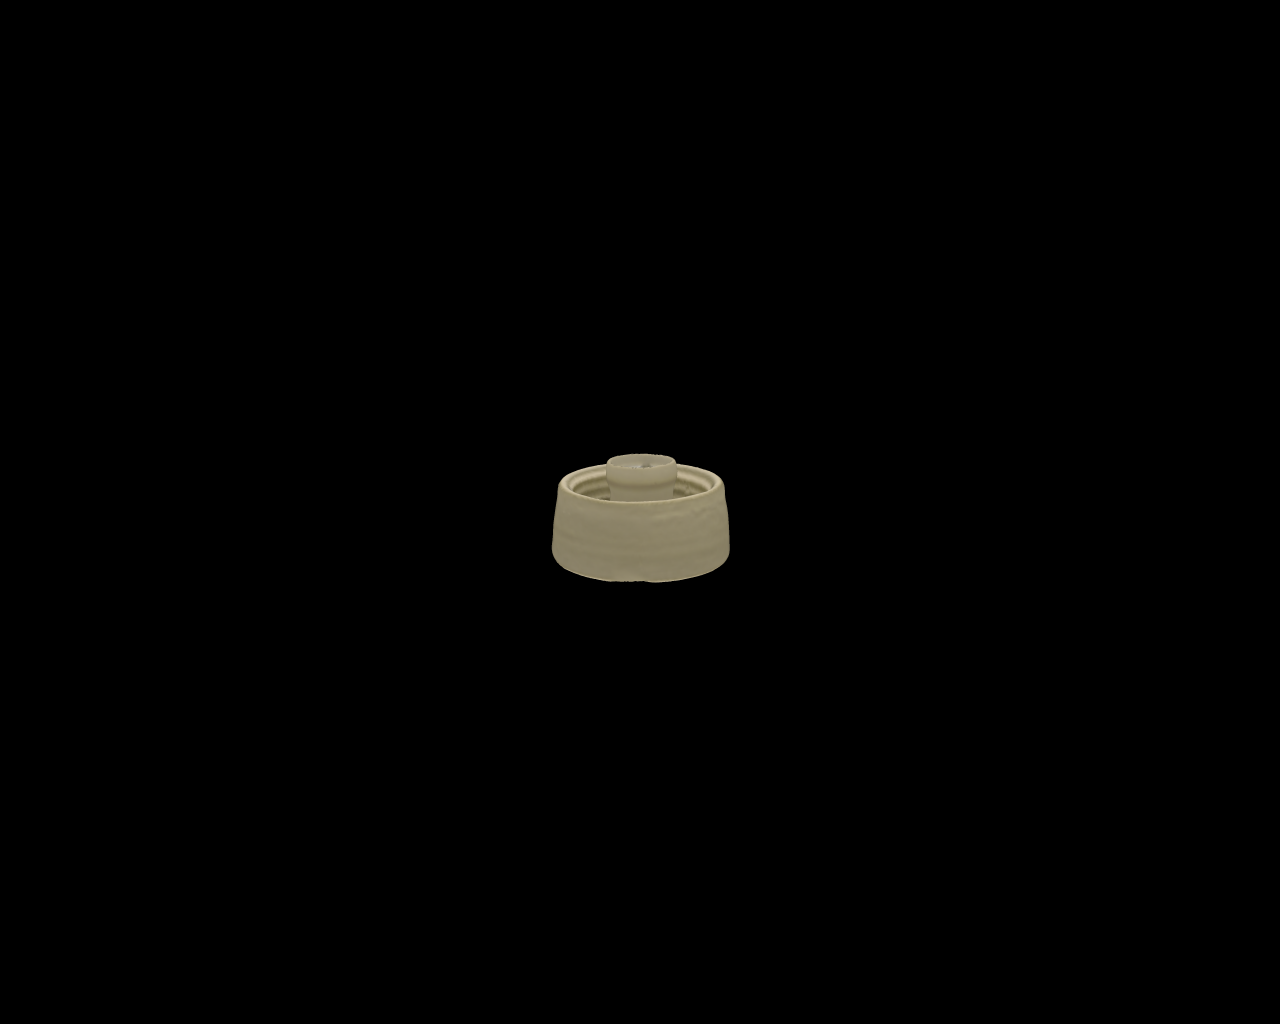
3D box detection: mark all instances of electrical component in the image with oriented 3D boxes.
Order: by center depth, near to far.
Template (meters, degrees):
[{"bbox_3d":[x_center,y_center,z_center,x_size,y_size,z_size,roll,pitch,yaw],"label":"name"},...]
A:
[{"bbox_3d":[0.001,-0.003,0.650,0.108,0.060,0.108,0,16,0],"label":"electrical component"}]
